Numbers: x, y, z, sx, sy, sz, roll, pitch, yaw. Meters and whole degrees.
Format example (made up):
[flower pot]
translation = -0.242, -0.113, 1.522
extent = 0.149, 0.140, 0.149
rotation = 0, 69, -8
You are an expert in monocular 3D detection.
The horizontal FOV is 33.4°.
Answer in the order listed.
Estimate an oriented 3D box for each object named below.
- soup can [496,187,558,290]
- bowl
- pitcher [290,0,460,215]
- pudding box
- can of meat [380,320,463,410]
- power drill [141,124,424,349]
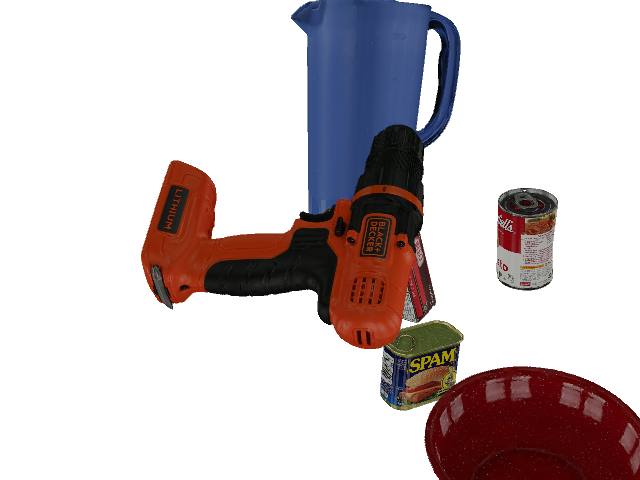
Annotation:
[soup can]
translation = 0.241, -0.002, 1.247
extent = 0.068, 0.102, 0.068
rotation = -3, 30, 2
[bowl]
translation = 0.155, 0.163, 0.769
extent = 0.162, 0.055, 0.162
rotation = -1, 35, 0
[pitcher]
translation = 0.056, -0.139, 1.152
extent = 0.149, 0.243, 0.144
rotation = 8, 12, 26
[pudding box]
translation = 0.050, 0.023, 1.023
extent = 0.114, 0.090, 0.039
rotation = 14, 45, 36
[can of meat]
translation = 0.124, 0.156, 1.331
extent = 0.101, 0.084, 0.058
rotation = -12, 29, -28
[power drill]
translation = -0.022, -0.014, 0.758
extent = 0.188, 0.184, 0.057
rotation = 3, -38, 12
